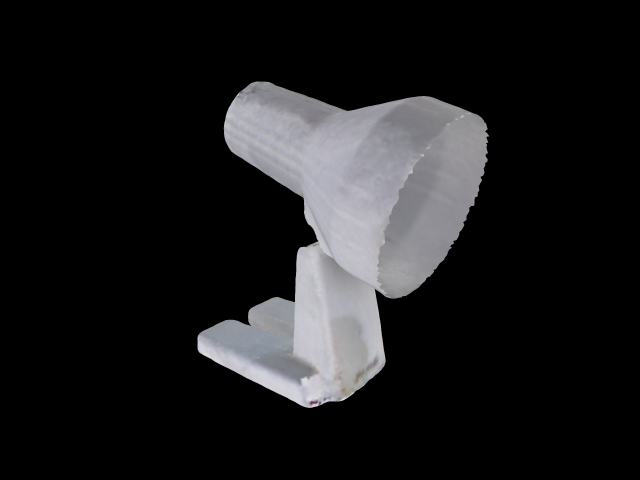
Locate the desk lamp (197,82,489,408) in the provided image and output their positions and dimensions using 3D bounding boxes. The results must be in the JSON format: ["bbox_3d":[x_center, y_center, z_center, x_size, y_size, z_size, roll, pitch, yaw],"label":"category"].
[{"bbox_3d":[0.004,0.001,0.400,0.202,0.214,0.118,13,22,36],"label":"desk lamp"}]
